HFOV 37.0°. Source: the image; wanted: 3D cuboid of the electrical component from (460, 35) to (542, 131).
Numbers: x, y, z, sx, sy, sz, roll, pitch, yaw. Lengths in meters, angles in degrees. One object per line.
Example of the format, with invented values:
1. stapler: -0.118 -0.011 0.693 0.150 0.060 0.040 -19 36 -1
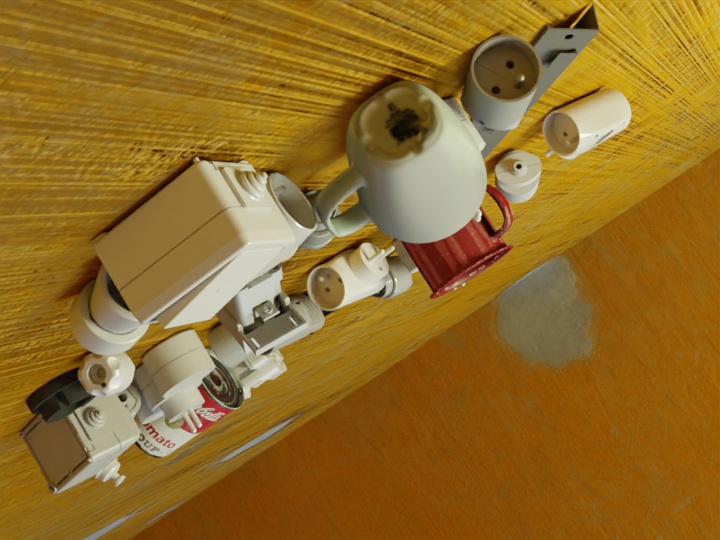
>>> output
1. electrical component: 0.088 -0.114 0.689 0.043 0.043 0.081 -31 171 -6

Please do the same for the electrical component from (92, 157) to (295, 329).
1. electrical component: -0.082 -0.016 0.578 0.096 0.061 0.062 -35 171 19

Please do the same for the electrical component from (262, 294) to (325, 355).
1. electrical component: -0.070 0.049 1.048 0.081 0.043 0.043 -24 168 -45

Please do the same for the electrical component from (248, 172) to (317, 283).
1. electrical component: -0.062 -0.022 0.674 0.077 0.043 0.079 -36 171 20

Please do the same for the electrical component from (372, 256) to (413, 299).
1. electrical component: 0.025 0.011 1.175 0.062 0.043 0.043 -23 168 -41

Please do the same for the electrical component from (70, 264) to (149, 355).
1. electrical component: -0.141 0.021 0.628 0.045 0.045 0.055 -24 169 -43

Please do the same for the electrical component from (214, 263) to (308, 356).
1. electrical component: -0.076 0.015 0.735 0.042 0.081 0.063 -30 143 -21

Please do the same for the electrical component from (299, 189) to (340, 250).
1. electrical component: -0.030 -0.038 0.730 0.035 0.035 0.061 -29 169 -20

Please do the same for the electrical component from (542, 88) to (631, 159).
1. electrical component: 0.202 -0.130 1.008 0.077 0.043 0.079 -26 169 -35

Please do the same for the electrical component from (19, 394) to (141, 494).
1. electrical component: -0.230 0.135 0.901 0.061 0.061 0.096 -23 167 -47

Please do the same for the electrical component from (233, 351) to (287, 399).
1. electrical component: -0.117 0.098 1.115 0.057 0.058 0.078 -36 171 4

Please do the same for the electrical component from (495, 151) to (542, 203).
1. electrical component: 0.153 -0.092 1.041 0.043 0.043 0.081 -33 172 3

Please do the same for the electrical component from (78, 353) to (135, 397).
1. electrical component: -0.188 0.077 0.816 0.035 0.035 0.061 -33 174 7

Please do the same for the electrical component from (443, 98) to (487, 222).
1. electrical component: 0.066 -0.067 0.773 0.052 0.073 0.138 -32 172 0

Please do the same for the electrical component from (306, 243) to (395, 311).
1. electrical component: 0.000 0.000 1.016 0.079 0.044 0.077 -37 170 32

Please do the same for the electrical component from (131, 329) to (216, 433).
1. electrical component: -0.164 0.112 0.964 0.052 0.073 0.138 -27 170 -31

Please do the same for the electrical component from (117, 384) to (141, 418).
1. electrical component: -0.220 0.127 0.965 0.044 0.044 0.065 -26 165 -35

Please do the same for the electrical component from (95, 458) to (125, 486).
1. electrical component: -0.248 0.168 0.989 0.040 0.078 0.040 -47 176 -5

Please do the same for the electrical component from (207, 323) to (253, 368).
1. electrical component: -0.103 0.056 0.981 0.078 0.040 0.040 -34 171 11

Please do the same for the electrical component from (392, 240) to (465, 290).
1. electrical component: 0.084 -0.014 1.131 0.047 0.076 0.066 -38 170 33
